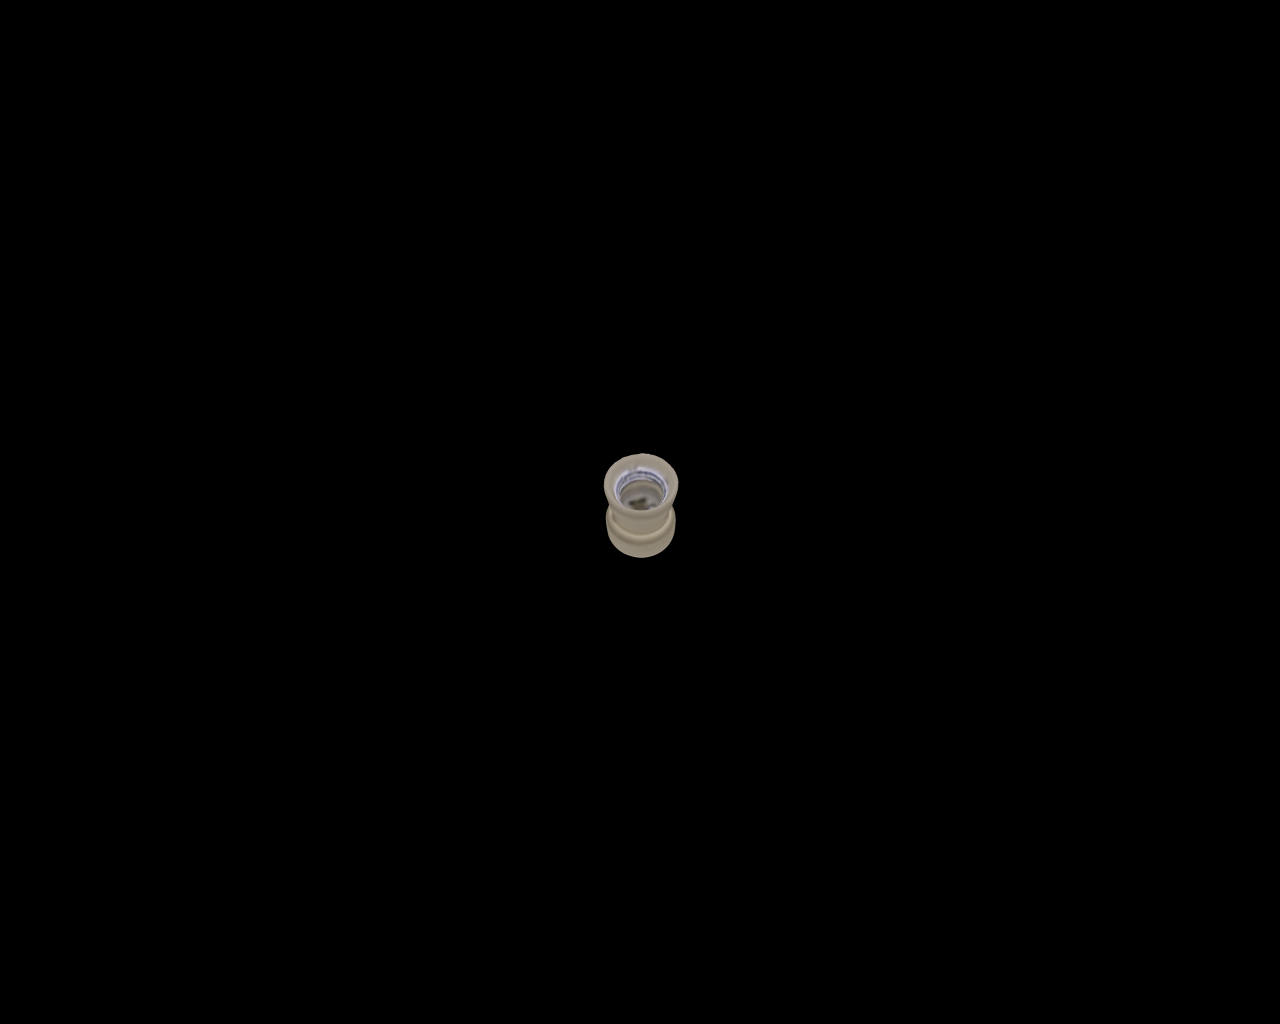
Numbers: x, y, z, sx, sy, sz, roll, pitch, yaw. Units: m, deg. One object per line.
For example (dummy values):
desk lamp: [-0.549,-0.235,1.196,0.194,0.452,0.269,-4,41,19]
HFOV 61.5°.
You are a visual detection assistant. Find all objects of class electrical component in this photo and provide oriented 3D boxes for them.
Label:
electrical component: [0.001,-0.003,0.650,0.045,0.045,0.055,0,-34,0]
